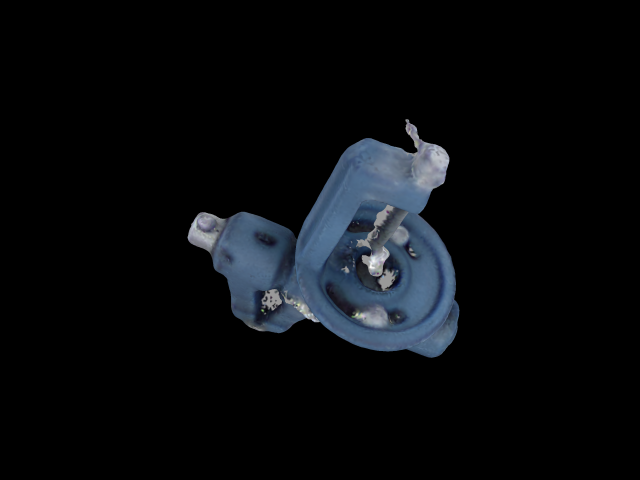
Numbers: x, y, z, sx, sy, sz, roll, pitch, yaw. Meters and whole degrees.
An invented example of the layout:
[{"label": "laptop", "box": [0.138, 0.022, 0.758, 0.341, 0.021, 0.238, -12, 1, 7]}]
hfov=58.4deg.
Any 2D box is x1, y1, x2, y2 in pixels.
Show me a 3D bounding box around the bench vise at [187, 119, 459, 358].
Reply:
[{"label": "bench vise", "box": [0.004, 0.011, 0.393, 0.207, 0.220, 0.121, -2, 56, -1]}]
